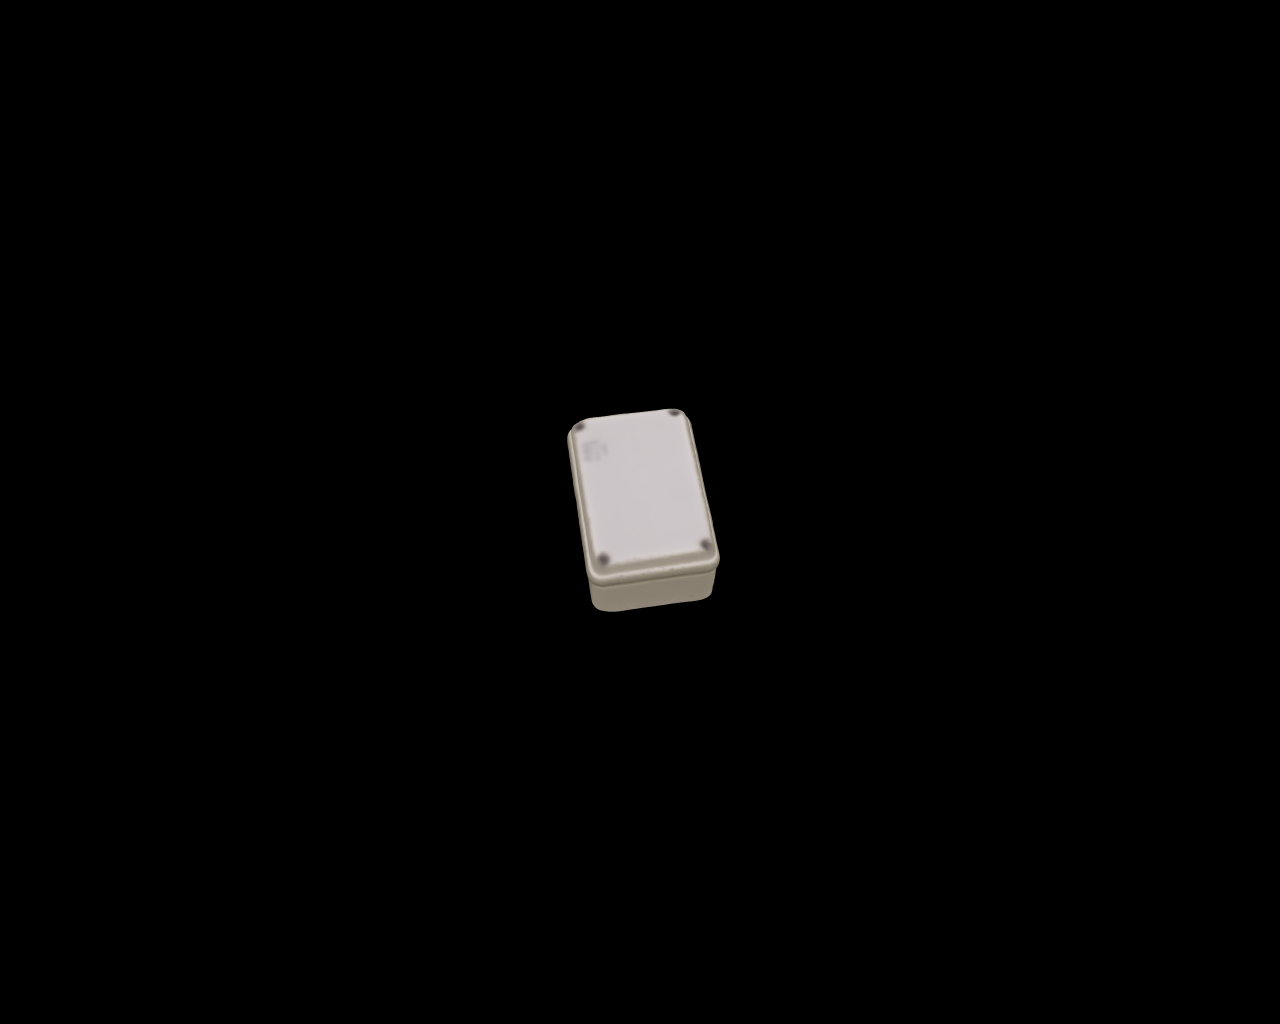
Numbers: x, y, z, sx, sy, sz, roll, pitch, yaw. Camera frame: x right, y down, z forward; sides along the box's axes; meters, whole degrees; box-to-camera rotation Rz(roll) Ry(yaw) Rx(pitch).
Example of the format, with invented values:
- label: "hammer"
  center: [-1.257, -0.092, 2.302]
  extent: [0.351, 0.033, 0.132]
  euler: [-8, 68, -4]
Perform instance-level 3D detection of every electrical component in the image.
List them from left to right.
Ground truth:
- label: "electrical component"
  center: [0.001, -0.003, 0.650]
  extent: [0.078, 0.113, 0.057]
  euler: [-7, -32, -5]
